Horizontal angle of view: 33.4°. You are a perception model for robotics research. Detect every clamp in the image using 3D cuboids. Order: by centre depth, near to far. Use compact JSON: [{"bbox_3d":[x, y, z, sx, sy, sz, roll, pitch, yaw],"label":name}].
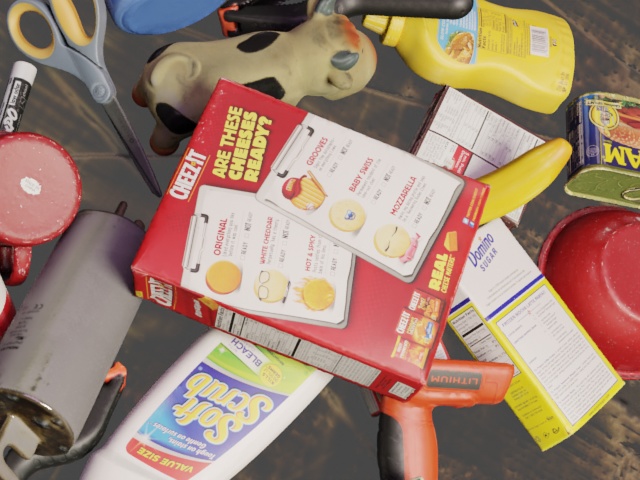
[{"bbox_3d":[-0.221,0.130,0.762,0.171,0.039,0.120,-38,81,-32],"label":"clamp"},{"bbox_3d":[0.011,-0.226,0.935,0.210,0.036,0.164,-14,47,-2],"label":"clamp"}]

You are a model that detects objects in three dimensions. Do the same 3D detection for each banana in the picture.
[{"bbox_3d":[0.110,-0.039,0.882,0.198,0.069,0.037,-6,31,13],"label":"banana"}]

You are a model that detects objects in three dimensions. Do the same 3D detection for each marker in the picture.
[{"bbox_3d":[-0.248,-0.085,0.840,0.020,0.020,0.121,15,68,-11],"label":"marker"}]

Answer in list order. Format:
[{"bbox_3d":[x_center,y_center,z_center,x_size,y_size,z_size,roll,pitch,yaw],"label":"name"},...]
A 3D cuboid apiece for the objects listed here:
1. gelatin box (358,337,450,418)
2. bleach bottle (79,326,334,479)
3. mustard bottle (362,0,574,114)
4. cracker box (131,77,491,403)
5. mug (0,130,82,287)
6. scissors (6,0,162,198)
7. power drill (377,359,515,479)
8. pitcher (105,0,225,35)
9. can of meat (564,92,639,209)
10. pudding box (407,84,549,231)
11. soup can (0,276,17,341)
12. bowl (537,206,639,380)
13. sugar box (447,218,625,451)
[{"bbox_3d":[0.060,0.088,0.862,0.073,0.030,0.089,-19,78,-20],"label":"gelatin box"},{"bbox_3d":[-0.085,0.141,0.785,0.102,0.068,0.250,42,68,2],"label":"bleach bottle"},{"bbox_3d":[0.130,-0.178,0.960,0.191,0.058,0.096,12,61,-12],"label":"mustard bottle"},{"bbox_3d":[-0.005,0.001,0.765,0.213,0.072,0.164,21,66,1],"label":"cracker box"},{"bbox_3d":[-0.225,-0.024,0.779,0.093,0.082,0.117,3,90,-31],"label":"mug"},{"bbox_3d":[-0.194,-0.123,0.864,0.096,0.016,0.202,-10,99,20],"label":"scissors"},{"bbox_3d":[0.102,0.184,0.805,0.184,0.057,0.187,6,82,-12],"label":"power drill"},{"bbox_3d":[-0.154,-0.300,0.893,0.149,0.145,0.243,-22,82,-9],"label":"pitcher"},{"bbox_3d":[0.273,-0.082,0.969,0.102,0.058,0.084,10,66,-13],"label":"can of meat"},{"bbox_3d":[0.136,-0.070,0.935,0.113,0.039,0.090,30,67,-6],"label":"pudding box"},{"bbox_3d":[-0.250,0.043,0.740,0.068,0.102,0.068,0,54,0],"label":"soup can"},{"bbox_3d":[0.273,0.037,0.927,0.162,0.055,0.162,5,69,-14],"label":"bowl"},{"bbox_3d":[0.164,0.074,0.878,0.093,0.048,0.176,-29,78,-42],"label":"sugar box"}]
